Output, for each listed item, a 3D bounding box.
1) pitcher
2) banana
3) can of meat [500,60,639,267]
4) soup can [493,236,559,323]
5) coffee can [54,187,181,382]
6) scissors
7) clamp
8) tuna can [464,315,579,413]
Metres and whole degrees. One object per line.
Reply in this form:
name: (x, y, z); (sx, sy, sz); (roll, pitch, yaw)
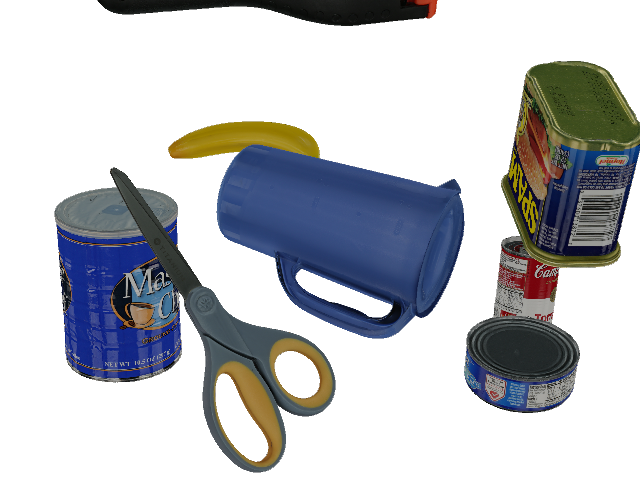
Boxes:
pitcher: (0.015, -0.009, 1.096); (0.243, 0.145, 0.149); (18, 24, 20)
banana: (-0.083, -0.116, 1.284); (0.198, 0.037, 0.069); (8, 40, 16)
can of meat: (0.147, -0.047, 0.631); (0.057, 0.084, 0.102); (0, 36, -5)
soup can: (0.235, 0.054, 1.216); (0.068, 0.102, 0.068); (3, 19, -1)
coffee can: (-0.173, 0.037, 0.925); (0.103, 0.140, 0.103); (1, 23, -1)
scissors: (-0.053, 0.040, 0.652); (0.096, 0.202, 0.016); (-18, -1, -28)
clamp: (-0.028, -0.136, 0.548); (0.171, 0.039, 0.120); (12, 42, 15)
tuna can: (0.154, 0.095, 0.822); (0.086, 0.034, 0.086); (1, 29, -1)
